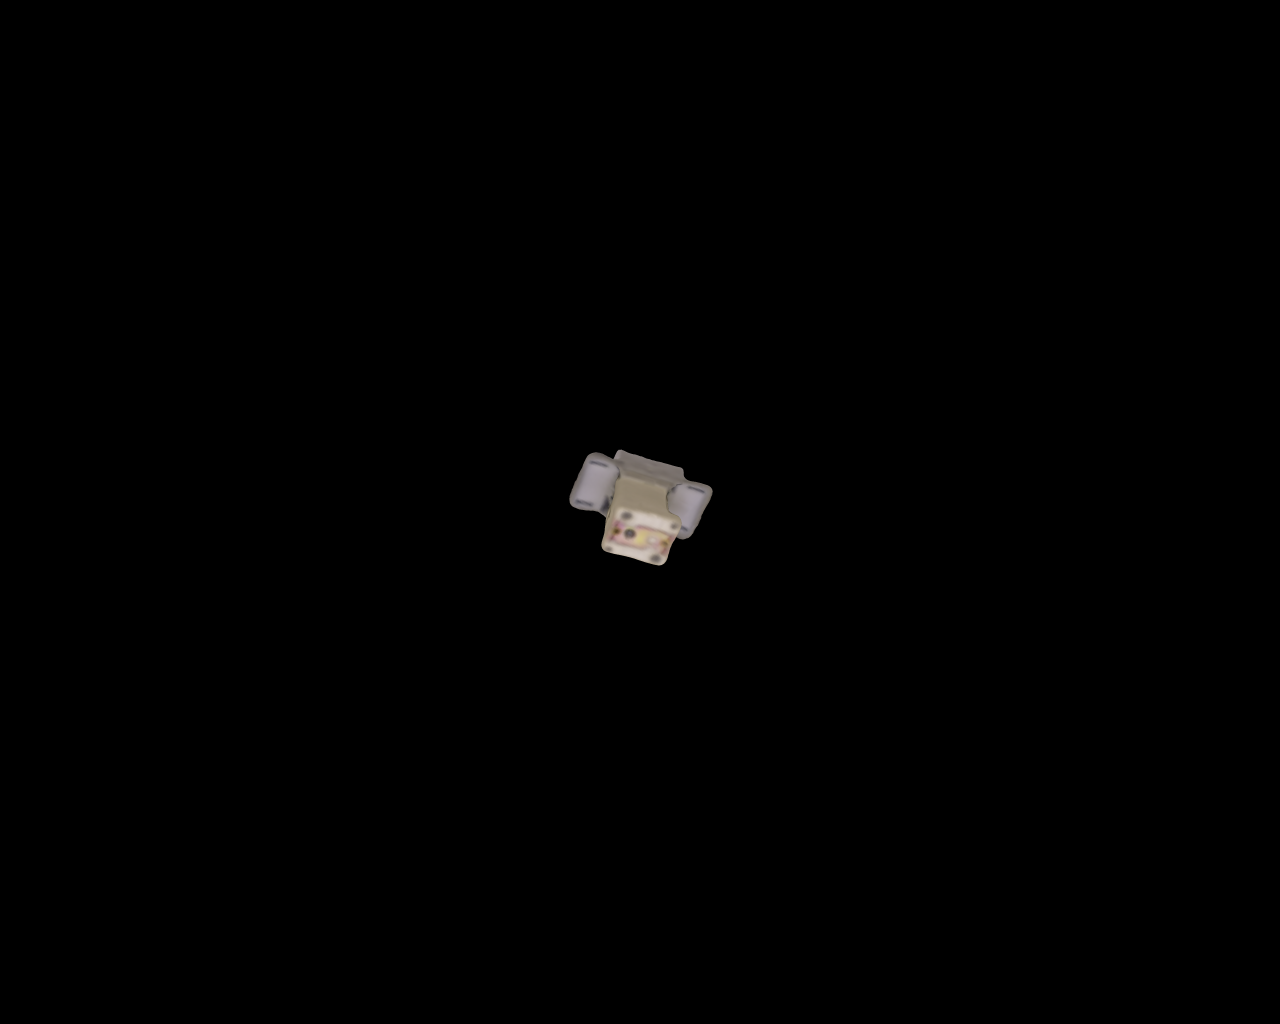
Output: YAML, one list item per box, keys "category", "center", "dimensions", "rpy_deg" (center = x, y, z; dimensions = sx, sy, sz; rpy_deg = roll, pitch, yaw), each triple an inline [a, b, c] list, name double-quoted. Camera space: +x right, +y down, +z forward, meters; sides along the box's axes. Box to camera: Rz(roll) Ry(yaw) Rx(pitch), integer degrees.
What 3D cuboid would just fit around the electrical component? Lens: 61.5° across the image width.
- category: "electrical component"
  center: [0.001, -0.003, 0.650]
  dimensions: [0.081, 0.042, 0.064]
  rpy_deg: [15, 36, -11]
